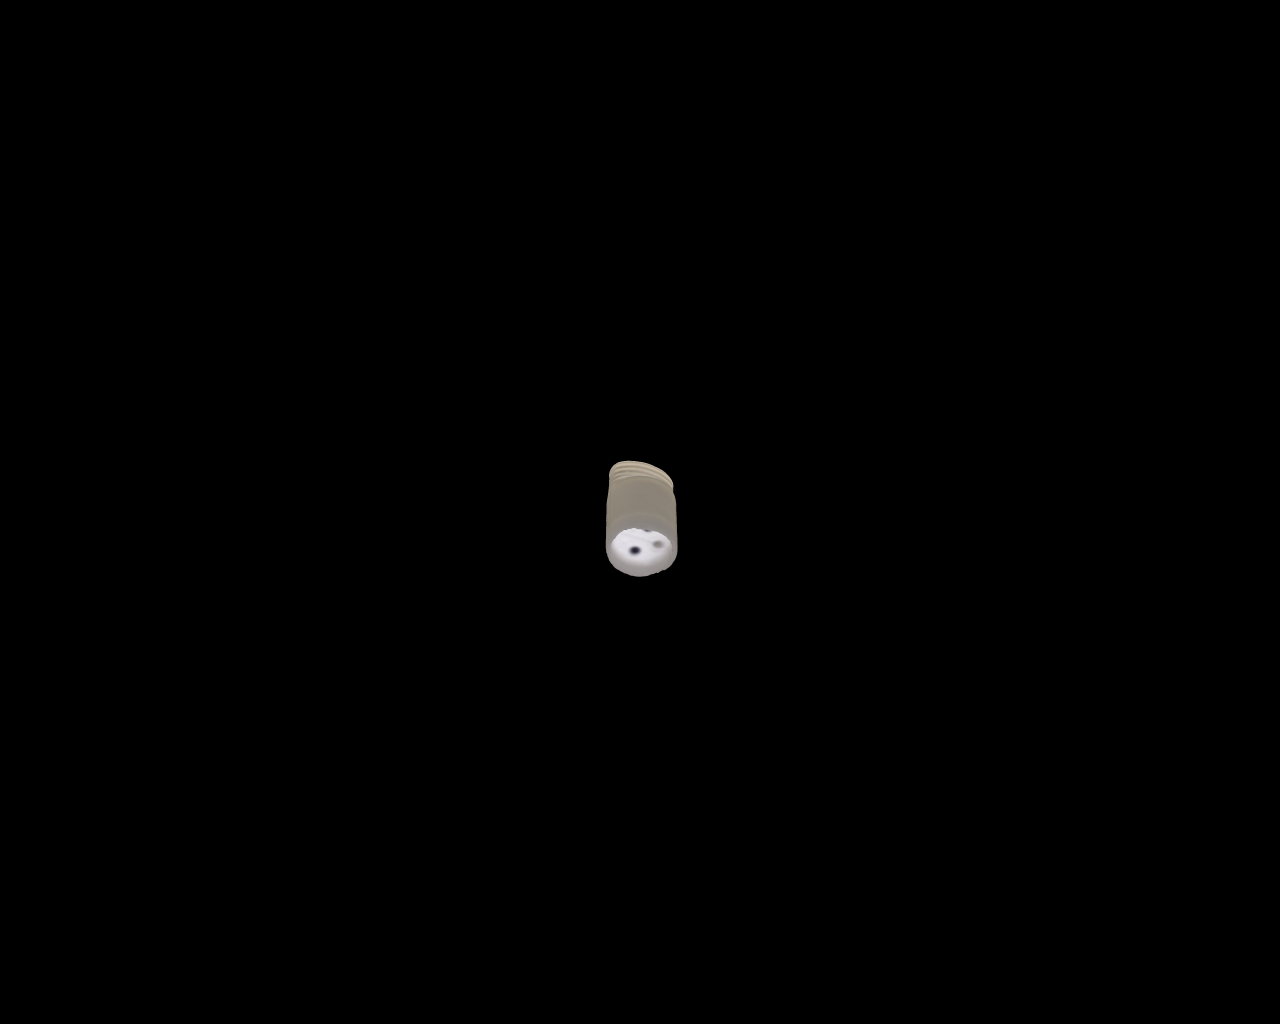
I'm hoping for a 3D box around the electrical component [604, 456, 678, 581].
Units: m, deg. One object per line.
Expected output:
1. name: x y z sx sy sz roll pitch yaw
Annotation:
1. electrical component: 0.001 -0.003 0.650 0.043 0.043 0.081 0 43 0
